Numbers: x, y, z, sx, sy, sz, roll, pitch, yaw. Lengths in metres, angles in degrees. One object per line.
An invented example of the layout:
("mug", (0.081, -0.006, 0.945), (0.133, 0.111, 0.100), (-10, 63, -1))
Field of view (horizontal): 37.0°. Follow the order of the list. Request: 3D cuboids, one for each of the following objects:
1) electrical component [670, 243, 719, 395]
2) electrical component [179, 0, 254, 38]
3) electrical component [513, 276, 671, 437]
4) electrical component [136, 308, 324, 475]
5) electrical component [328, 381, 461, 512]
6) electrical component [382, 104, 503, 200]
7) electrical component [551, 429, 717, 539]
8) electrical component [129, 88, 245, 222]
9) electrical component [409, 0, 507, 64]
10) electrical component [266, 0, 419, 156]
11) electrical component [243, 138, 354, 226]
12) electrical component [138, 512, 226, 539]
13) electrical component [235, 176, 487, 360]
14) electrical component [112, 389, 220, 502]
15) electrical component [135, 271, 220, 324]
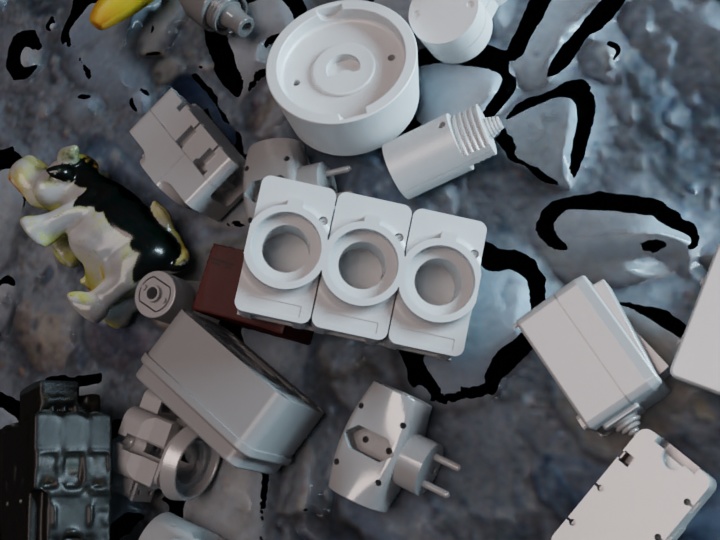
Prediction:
("electrical component", (0.244, 0.040, 0.639), (0.100, 0.048, 0.099), (20, 86, 26))
("electrical component", (-0.110, -0.207, 0.852), (0.062, 0.043, 0.043), (41, 95, 24))
("electrical component", (0.152, 0.057, 0.667), (0.061, 0.062, 0.096), (-37, 66, 11))
("electrical component", (-0.092, 0.086, 0.754), (0.113, 0.078, 0.057), (37, 90, 26))
("electrical component", (0.029, 0.124, 0.713), (0.079, 0.043, 0.077), (22, 87, 26))
("electrical component", (0.061, -0.085, 0.750), (0.081, 0.043, 0.043), (-24, 69, 16))
("electrical component", (0.165, 0.145, 0.643), (0.050, 0.056, 0.089), (40, 95, 26))
("electrical component", (-0.130, -0.085, 0.827), (0.056, 0.050, 0.089), (-44, 66, 8))
("electrical component", (0.079, -0.221, 0.758), (0.052, 0.074, 0.138), (28, 89, 26))
("electrical component", (-0.008, -0.133, 0.777), (0.108, 0.060, 0.108), (-5, 62, 9))
("electrical component", (-0.042, -0.057, 0.786), (0.079, 0.043, 0.077), (-11, 73, 20))
("electrical component", (-0.122, 0.203, 0.738), (0.077, 0.079, 0.043), (24, 88, 26))
("electrical component", (0.000, 0.000, 0.711), (0.150, 0.061, 0.089), (12, 81, -2))
("electrical component", (-0.138, 0.132, 0.774), (0.057, 0.058, 0.078), (16, 84, 28))
("electrical component", (-0.136, 0.024, 0.795), (0.044, 0.065, 0.044), (-6, 75, 22))
